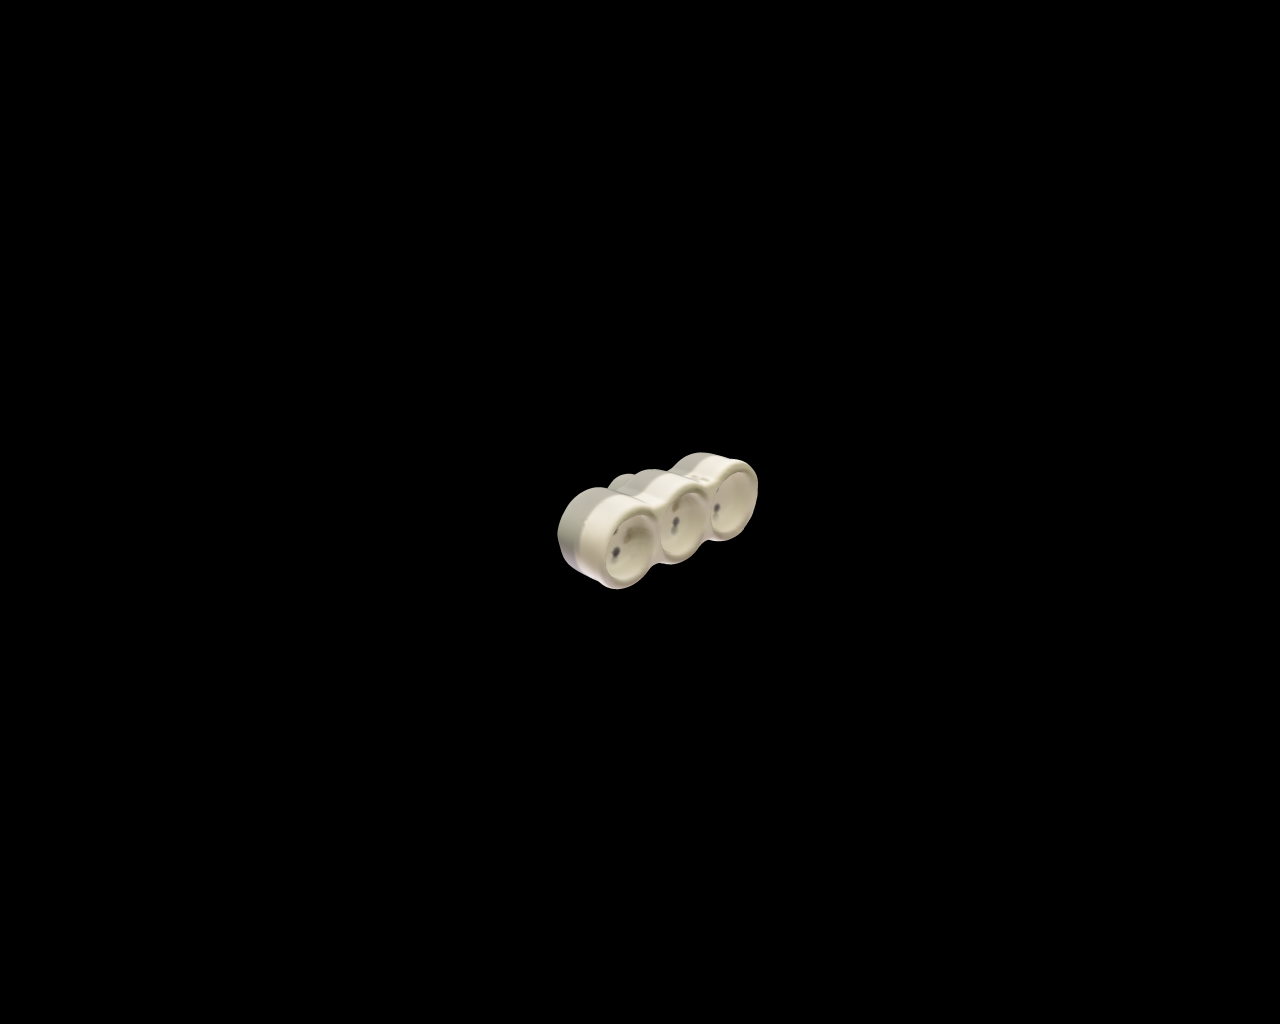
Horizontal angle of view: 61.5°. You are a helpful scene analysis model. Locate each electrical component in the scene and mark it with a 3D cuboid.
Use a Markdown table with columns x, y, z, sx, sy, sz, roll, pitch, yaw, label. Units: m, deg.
| x | y | z | sx | sy | sz | roll | pitch | yaw | label |
| --- | --- | --- | --- | --- | --- | --- | --- | --- | --- |
| 0.001 | -0.003 | 0.650 | 0.074 | 0.052 | 0.138 | 22 | 32 | 40 | electrical component |
